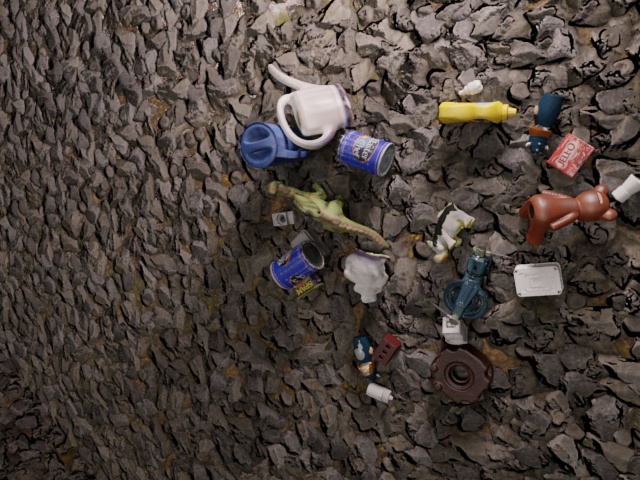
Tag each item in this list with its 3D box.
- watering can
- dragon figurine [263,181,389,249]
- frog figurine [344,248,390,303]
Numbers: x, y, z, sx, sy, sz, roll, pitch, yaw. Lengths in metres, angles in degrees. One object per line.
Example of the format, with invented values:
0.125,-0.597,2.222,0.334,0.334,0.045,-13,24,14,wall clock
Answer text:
-0.027,-0.420,1.545,0.225,0.102,0.354,-13,63,-10,watering can
0.005,-0.078,1.546,0.414,0.244,0.121,31,107,23,dragon figurine
0.138,0.113,1.569,0.137,0.123,0.159,12,92,6,frog figurine
